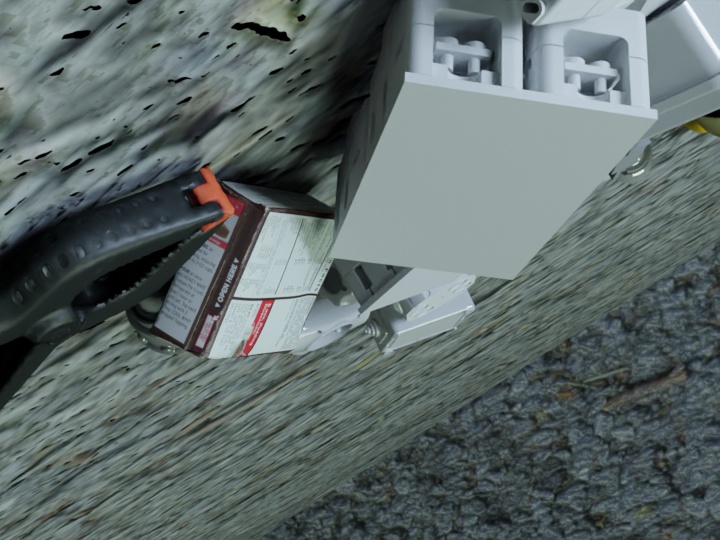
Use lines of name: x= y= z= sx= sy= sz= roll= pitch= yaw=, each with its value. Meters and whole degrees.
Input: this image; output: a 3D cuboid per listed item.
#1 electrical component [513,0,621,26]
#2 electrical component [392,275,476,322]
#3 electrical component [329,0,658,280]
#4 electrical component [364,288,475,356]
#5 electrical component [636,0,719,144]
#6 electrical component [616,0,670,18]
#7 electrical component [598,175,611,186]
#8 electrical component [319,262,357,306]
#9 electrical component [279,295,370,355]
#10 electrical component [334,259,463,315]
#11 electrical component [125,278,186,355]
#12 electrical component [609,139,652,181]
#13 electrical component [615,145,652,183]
electrical component: x=0.087 y=-0.140 z=0.413 sx=0.061 sy=0.061 sz=0.096 roll=-19 pitch=162 yaw=-42
electrical component: x=0.055 y=0.003 z=0.896 sx=0.080 sy=0.051 sz=0.080 roll=-29 pitch=167 yaw=-7
electrical component: x=0.053 y=-0.062 z=0.524 sx=0.105 sy=0.060 sz=0.186 roll=7 pitch=158 yaw=-9
electrical component: x=0.044 y=0.032 z=0.972 sx=0.096 sy=0.061 sz=0.061 roll=-18 pitch=164 yaw=-19
electrical component: x=0.164 y=-0.115 z=0.589 sx=0.078 sy=0.057 sz=0.113 roll=-45 pitch=-166 yaw=-34
electrical component: x=0.120 y=-0.145 z=0.508 sx=0.077 sy=0.043 sz=0.079 roll=-28 pitch=167 yaw=-13
electrical component: x=0.186 y=-0.081 z=0.919 sx=0.061 sy=0.035 sz=0.035 roll=-33 pitch=167 yaw=23
electrical component: x=0.000 y=0.000 z=0.780 sx=0.062 sy=0.043 sz=0.043 roll=-19 pitch=162 yaw=-45
electrical component: x=-0.042 y=0.041 z=0.836 sx=0.077 sy=0.044 sz=0.079 roll=-20 pitch=164 yaw=-40
electrical component: x=0.072 y=-0.053 z=0.704 sx=0.105 sy=0.060 sz=0.186 roll=-17 pitch=161 yaw=-46
electrical component: x=-0.110 y=0.018 z=0.598 sx=0.048 sy=0.048 sz=0.062 roll=-30 pitch=159 yaw=-4
electrical component: x=0.188 y=-0.096 z=0.850 sx=0.064 sy=0.042 sz=0.081 roll=-28 pitch=166 yaw=-5
electrical component: x=0.235 y=-0.101 z=0.939 sx=0.040 sy=0.040 sz=0.078 roll=-33 pitch=167 yaw=9
